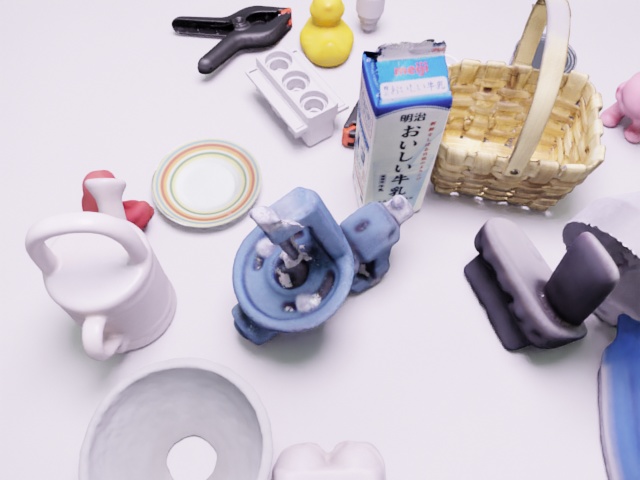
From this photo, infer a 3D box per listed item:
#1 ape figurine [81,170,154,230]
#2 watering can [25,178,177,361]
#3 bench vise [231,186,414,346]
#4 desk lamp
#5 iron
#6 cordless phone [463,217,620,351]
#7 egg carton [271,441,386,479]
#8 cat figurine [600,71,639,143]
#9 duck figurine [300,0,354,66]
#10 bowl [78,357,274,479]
[{"bbox_3d":[-0.235,-0.043,0.639,0.077,0.092,0.076,40,68,19],"label":"ape figurine"},{"bbox_3d":[-0.209,0.022,0.546,0.101,0.194,0.172,-24,64,-13],"label":"watering can"},{"bbox_3d":[-0.004,-0.005,0.550,0.121,0.220,0.208,34,66,17],"label":"bench vise"},{"bbox_3d":[0.323,0.004,0.557,0.203,0.213,0.117,-33,67,-17],"label":"desk lamp"},{"bbox_3d":[0.333,0.178,0.503,0.118,0.141,0.258,9,61,4],"label":"iron"},{"bbox_3d":[0.221,0.021,0.561,0.094,0.185,0.147,-22,64,-13],"label":"cordless phone"},{"bbox_3d":[0.008,0.253,0.495,0.107,0.069,0.150,-2,61,-2],"label":"egg carton"},{"bbox_3d":[0.416,-0.187,0.719,0.128,0.118,0.067,-39,68,-20],"label":"cat figurine"},{"bbox_3d":[0.010,-0.302,0.790,0.077,0.086,0.104,-3,61,-3],"label":"duck figurine"},{"bbox_3d":[-0.123,0.197,0.520,0.167,0.075,0.167,1,61,-1],"label":"bowl"}]
